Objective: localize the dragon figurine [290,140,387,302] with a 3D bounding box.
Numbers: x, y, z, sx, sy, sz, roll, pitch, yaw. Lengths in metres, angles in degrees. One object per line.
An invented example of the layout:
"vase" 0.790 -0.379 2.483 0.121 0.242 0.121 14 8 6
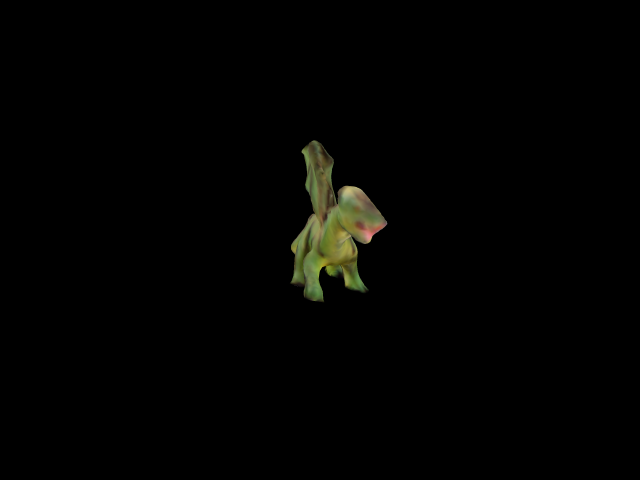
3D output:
"dragon figurine" 0.003 -0.043 0.850 0.122 0.240 0.414 -4 14 -19
